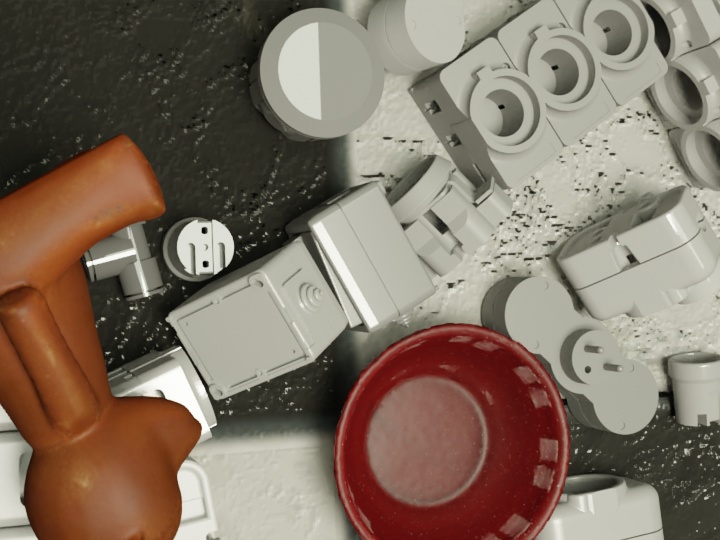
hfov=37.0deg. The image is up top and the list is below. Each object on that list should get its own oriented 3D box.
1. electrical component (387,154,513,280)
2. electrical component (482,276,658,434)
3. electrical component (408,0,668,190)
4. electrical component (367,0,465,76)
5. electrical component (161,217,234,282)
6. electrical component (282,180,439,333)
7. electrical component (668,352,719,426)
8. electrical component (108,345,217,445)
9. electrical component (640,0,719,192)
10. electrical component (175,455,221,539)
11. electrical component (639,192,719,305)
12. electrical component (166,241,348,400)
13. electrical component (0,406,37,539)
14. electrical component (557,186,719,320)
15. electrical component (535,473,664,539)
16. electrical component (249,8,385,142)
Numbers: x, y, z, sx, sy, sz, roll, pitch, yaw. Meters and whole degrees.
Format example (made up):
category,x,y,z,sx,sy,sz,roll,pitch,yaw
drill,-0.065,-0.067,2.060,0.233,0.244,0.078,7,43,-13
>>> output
category,x,y,z,sx,sy,sz,roll,pitch,yaw
electrical component,0.051,-0.038,0.700,0.057,0.058,0.078,44,115,-11
electrical component,0.151,0.058,0.727,0.138,0.074,0.052,42,77,-13
electrical component,0.123,-0.130,0.728,0.150,0.062,0.089,-37,100,-16
electrical component,0.055,-0.196,0.686,0.052,0.074,0.138,22,72,-36
electrical component,-0.099,-0.013,0.658,0.040,0.046,0.040,0,89,-19
electrical component,0.000,0.000,0.683,0.061,0.062,0.096,-32,99,-16
electrical component,0.245,0.086,0.777,0.040,0.040,0.046,-8,98,-19
electrical component,-0.121,0.079,0.626,0.056,0.089,0.050,-26,97,-17
electrical component,0.246,-0.136,0.754,0.062,0.089,0.150,-32,99,-16
electrical component,-0.115,0.159,0.642,0.054,0.059,0.095,-11,92,-19
electrical component,0.225,-0.020,0.770,0.043,0.043,0.081,-38,100,-16
electrical component,-0.054,0.026,0.645,0.061,0.096,0.061,60,32,-9
electrical component,-0.184,0.110,0.604,0.062,0.089,0.150,-2,89,-19
electrical component,0.191,-0.007,0.730,0.059,0.095,0.053,57,34,-9
electrical component,0.156,0.175,0.737,0.095,0.054,0.059,-8,91,-19
electrical component,-0.029,-0.121,0.682,0.080,0.051,0.080,0,89,-19
